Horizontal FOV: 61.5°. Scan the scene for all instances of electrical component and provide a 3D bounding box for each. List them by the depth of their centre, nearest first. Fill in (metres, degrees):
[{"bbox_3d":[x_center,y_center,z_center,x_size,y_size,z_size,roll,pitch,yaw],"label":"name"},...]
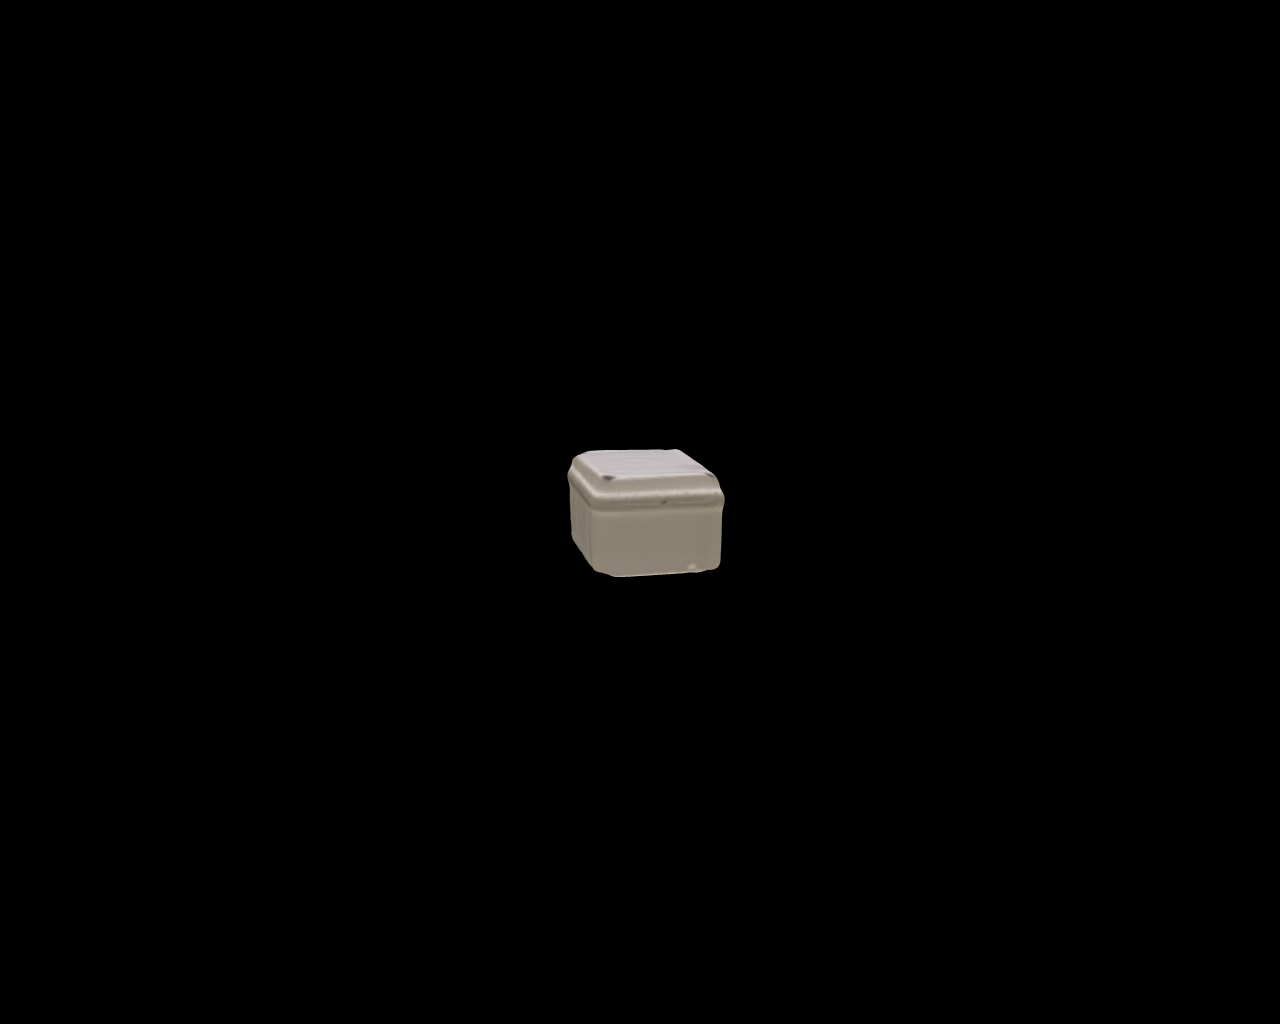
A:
[{"bbox_3d":[0.001,-0.003,0.650,0.078,0.057,0.113,-2,12,-11],"label":"electrical component"}]
